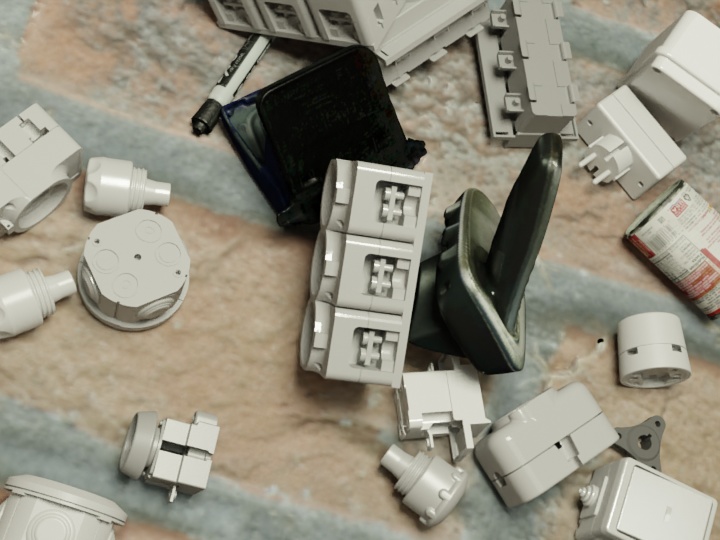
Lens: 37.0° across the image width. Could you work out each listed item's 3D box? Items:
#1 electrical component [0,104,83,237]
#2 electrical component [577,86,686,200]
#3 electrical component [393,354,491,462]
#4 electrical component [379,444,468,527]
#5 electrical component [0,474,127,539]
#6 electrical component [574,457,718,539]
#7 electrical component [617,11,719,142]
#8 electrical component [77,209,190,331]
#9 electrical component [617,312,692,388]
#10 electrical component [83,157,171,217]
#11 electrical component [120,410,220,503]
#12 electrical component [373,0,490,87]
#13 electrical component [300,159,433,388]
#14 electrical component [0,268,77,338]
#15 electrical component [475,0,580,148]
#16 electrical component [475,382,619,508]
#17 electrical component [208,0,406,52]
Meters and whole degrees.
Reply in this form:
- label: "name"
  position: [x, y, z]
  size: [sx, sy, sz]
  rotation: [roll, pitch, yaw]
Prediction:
- label: "electrical component"
  position: [-0.247, -0.066, 0.774]
  size: [0.056, 0.050, 0.089]
  rotation: [45, 65, 4]
- label: "electrical component"
  position: [0.219, -0.100, 0.920]
  size: [0.076, 0.047, 0.083]
  rotation: [-35, 82, -24]
- label: "electrical component"
  position: [0.059, 0.100, 0.801]
  size: [0.064, 0.042, 0.081]
  rotation: [-2, 66, -12]
- label: "electrical component"
  position: [0.044, 0.151, 0.780]
  size: [0.062, 0.048, 0.048]
  rotation: [36, 65, 8]
- label: "electrical component"
  position: [-0.194, 0.165, 0.688]
  size: [0.080, 0.080, 0.051]
  rotation: [20, 71, -8]
- label: "electrical component"
  position: [0.210, 0.183, 0.804]
  size: [0.096, 0.061, 0.061]
  rotation: [26, 65, -5]
- label: "electrical component"
  position: [0.276, -0.162, 0.920]
  size: [0.078, 0.113, 0.057]
  rotation: [36, 82, -1]
- label: "electrical component"
  position: [-0.162, -0.001, 0.774]
  size: [0.080, 0.051, 0.080]
  rotation: [5, 69, -14]
- label: "electrical component"
  position: [0.234, 0.064, 0.860]
  size: [0.055, 0.055, 0.047]
  rotation: [5, 66, -14]
- label: "electrical component"
  position: [-0.172, -0.060, 0.797]
  size: [0.062, 0.043, 0.043]
  rotation: [7, 69, -15]
- label: "electrical component"
  position: [-0.132, 0.125, 0.739]
  size: [0.055, 0.048, 0.066]
  rotation: [18, 66, -17]
- label: "electrical component"
  position: [0.048, -0.209, 0.888]
  size: [0.121, 0.063, 0.079]
  rotation: [-36, 52, -14]
- label: "electrical component"
  position: [0.000, 0.000, 0.769]
  size: [0.062, 0.089, 0.150]
  rotation: [8, 93, -12]
- label: "electrical component"
  position: [-0.231, 0.019, 0.751]
  size: [0.062, 0.043, 0.043]
  rotation: [-22, 78, -23]
- label: "electrical component"
  position: [0.146, -0.172, 0.918]
  size: [0.079, 0.063, 0.121]
  rotation: [-1, 70, -16]
- label: "electrical component"
  position: [0.138, 0.127, 0.809]
  size: [0.095, 0.053, 0.059]
  rotation: [-28, 80, -23]
- label: "electrical component"
  position: [-0.042, -0.235, 0.849]
  size: [0.150, 0.061, 0.089]
  rotation: [15, 62, 27]
